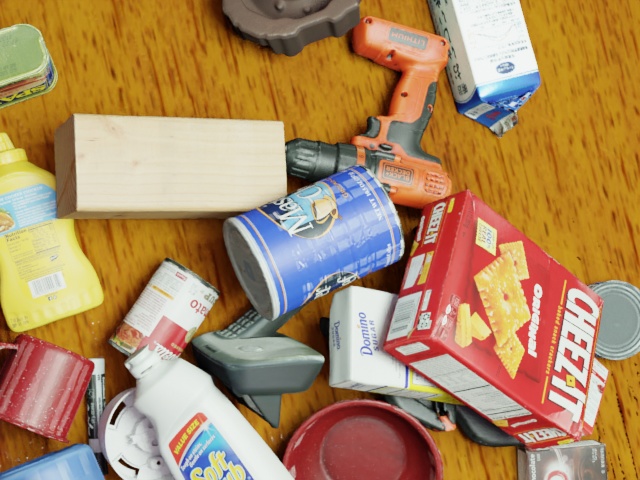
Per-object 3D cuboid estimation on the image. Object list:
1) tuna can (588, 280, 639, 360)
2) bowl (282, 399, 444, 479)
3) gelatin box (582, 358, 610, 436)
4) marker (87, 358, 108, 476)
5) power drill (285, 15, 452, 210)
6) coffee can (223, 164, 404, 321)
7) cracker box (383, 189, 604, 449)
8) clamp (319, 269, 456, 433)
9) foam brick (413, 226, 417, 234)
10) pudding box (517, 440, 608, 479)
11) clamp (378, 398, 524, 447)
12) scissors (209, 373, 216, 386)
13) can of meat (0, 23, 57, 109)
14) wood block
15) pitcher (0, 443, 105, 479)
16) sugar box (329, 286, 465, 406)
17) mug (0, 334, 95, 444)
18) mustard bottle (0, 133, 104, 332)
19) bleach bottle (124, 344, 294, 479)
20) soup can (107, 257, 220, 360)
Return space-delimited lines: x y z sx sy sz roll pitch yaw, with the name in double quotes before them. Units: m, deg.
"tuna can" 0.315 0.087 1.162 0.086 0.034 0.086 1 86 -11
"bowl" 0.043 0.229 1.078 0.162 0.055 0.162 1 102 3
"gelatin box" 0.263 0.153 1.129 0.073 0.030 0.089 40 52 -16
"marker" -0.223 0.179 1.066 0.020 0.020 0.121 -2 87 -11
"power drill" 0.056 -0.132 1.103 0.184 0.057 0.187 13 77 -16
"coffee can" -0.007 0.001 1.004 0.140 0.103 0.103 -24 91 -17
"cracker box" 0.174 0.079 1.022 0.213 0.072 0.164 35 57 -26
"clamp" 0.077 0.124 1.085 0.120 0.039 0.171 -22 82 -10
"foam brick" 0.139 -0.007 1.115 0.051 0.078 0.053 -36 91 -10
"pudding box" 0.259 0.273 1.137 0.090 0.039 0.113 -3 87 -11
"clamp" 0.153 0.163 1.126 0.210 0.036 0.164 38 82 -2
"scissors" -0.122 0.235 1.082 0.096 0.016 0.202 -20 90 -11
"can of meat" -0.311 -0.167 1.039 0.102 0.084 0.057 -21 90 -11
"wood block" -0.144 -0.068 1.035 0.205 0.091 0.090 -1 86 -25
"pitcher" -0.237 0.326 1.007 0.149 0.145 0.243 -20 86 -23
"sugar box" 0.092 0.106 1.037 0.176 0.048 0.093 12 68 -27
"mug" -0.277 0.136 1.019 0.117 0.093 0.081 29 75 -33
"mustard bottle" -0.286 -0.012 1.046 0.096 0.058 0.191 -19 90 -12
"bleach bottle" -0.104 0.209 1.019 0.103 0.068 0.251 -34 100 17
"soup can" -0.154 0.077 1.060 0.068 0.068 0.102 34 81 -7
